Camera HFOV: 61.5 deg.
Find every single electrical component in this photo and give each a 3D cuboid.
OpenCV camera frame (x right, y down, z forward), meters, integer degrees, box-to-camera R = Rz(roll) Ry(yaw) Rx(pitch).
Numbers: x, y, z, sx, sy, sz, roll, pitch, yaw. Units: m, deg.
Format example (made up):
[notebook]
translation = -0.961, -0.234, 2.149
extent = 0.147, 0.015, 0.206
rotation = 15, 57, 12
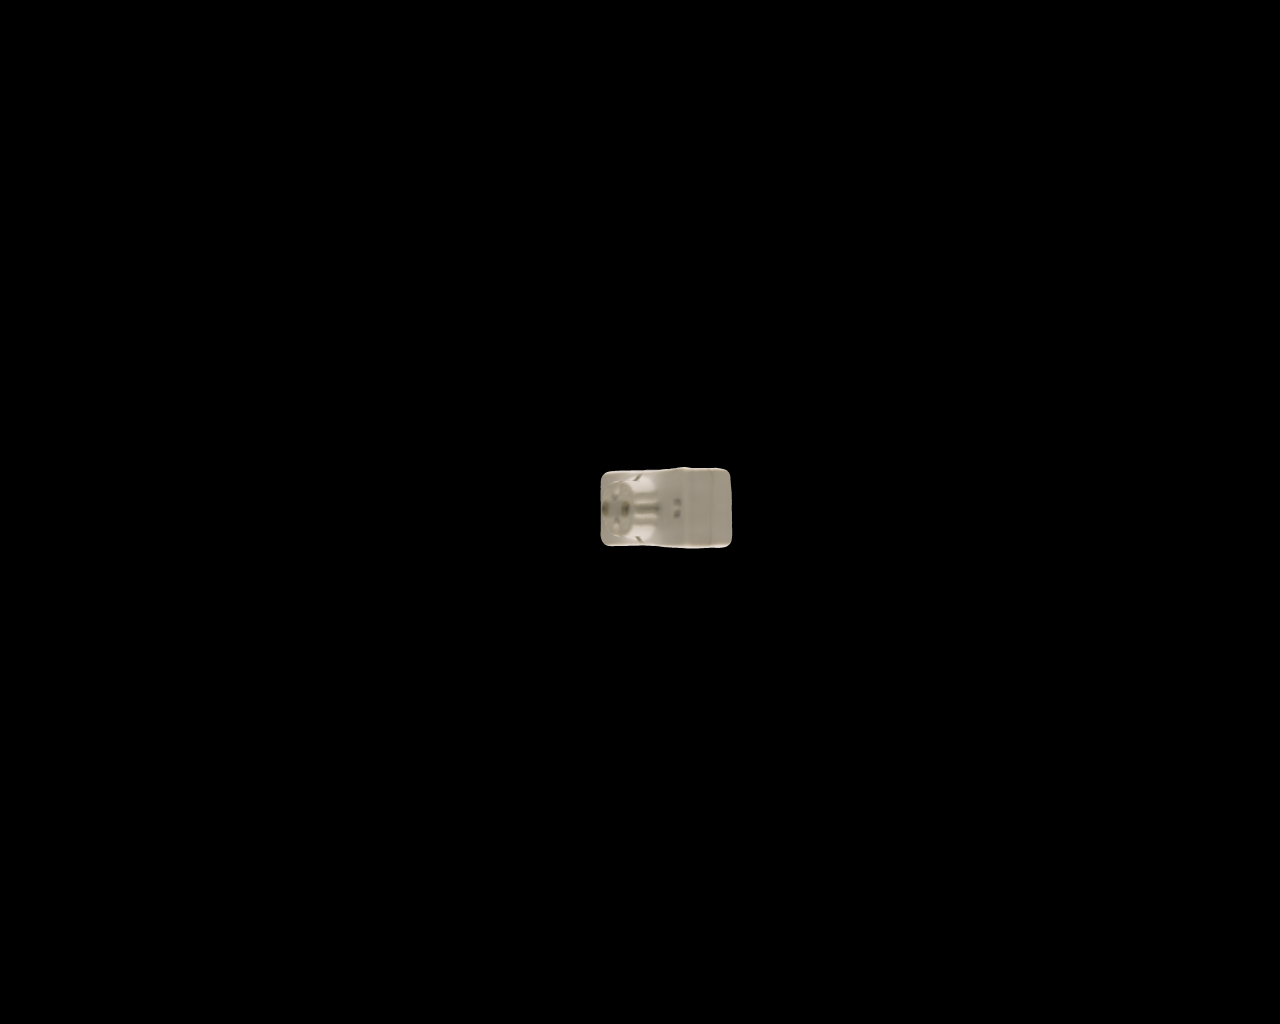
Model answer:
[electrical component]
translation = 0.001, -0.003, 0.650
extent = 0.076, 0.047, 0.083
rotation = 0, 0, -39
